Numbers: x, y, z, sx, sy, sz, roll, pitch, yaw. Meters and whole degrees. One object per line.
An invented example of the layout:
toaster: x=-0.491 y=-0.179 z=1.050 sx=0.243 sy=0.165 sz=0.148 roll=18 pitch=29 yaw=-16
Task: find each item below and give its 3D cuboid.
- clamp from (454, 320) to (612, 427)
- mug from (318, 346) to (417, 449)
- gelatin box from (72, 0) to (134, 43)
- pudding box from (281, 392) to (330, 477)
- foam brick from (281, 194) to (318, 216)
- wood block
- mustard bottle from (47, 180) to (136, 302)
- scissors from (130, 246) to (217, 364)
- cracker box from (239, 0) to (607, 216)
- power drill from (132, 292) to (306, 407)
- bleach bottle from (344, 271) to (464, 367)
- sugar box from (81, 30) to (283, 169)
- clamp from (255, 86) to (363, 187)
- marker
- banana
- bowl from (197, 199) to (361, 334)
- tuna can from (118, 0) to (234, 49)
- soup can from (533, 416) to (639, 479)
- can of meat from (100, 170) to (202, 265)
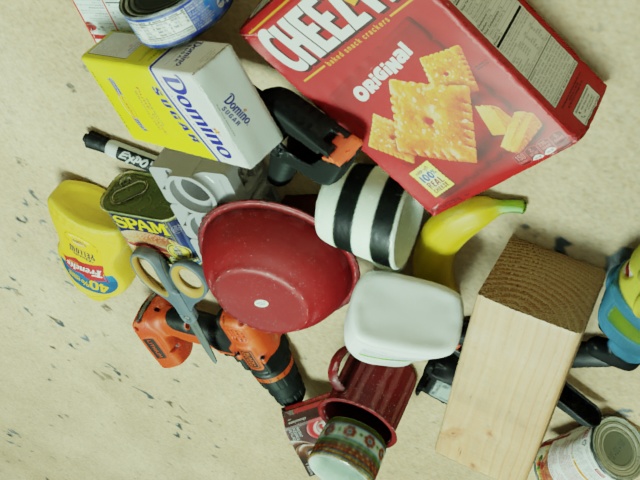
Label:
clamp: x=0.205 y=0.112 z=1.023 sx=0.171 sy=0.039 sz=0.120 roll=22 pitch=136 yaw=10
mug: x=0.049 y=0.162 z=1.167 sx=0.093 sy=0.081 sz=0.117 roll=-10 pitch=131 yaw=45
gelatin box: x=-0.167 y=-0.197 z=0.895 sx=0.073 sy=0.030 sz=0.089 roll=8 pitch=143 yaw=28
pudding box: x=0.011 y=0.233 z=1.295 sx=0.090 sy=0.039 sz=0.113 roll=-18 pitch=137 yaw=3
foam brick: x=-0.007 y=0.001 z=1.021 sx=0.053 sy=0.051 sz=0.078 roll=0 pitch=138 yaw=36
wood block: x=0.175 y=0.112 z=0.950 sx=0.090 sy=0.090 sz=0.206 roll=22 pitch=132 yaw=16
mustard bottle: x=-0.257 y=0.015 z=1.226 sx=0.096 sy=0.058 sz=0.192 roll=25 pitch=147 yaw=10
scissors: x=-0.131 y=0.076 z=1.153 sx=0.096 sy=0.016 sz=0.201 roll=-2 pitch=138 yaw=36
cracker box: x=0.070 y=-0.128 z=0.768 sx=0.213 sy=0.072 sz=0.164 roll=41 pitch=145 yaw=-16
power drill: x=-0.118 y=0.129 z=1.278 sx=0.188 sy=0.057 sz=0.184 roll=4 pitch=139 yaw=30
bleach bottle: x=0.061 y=0.086 z=1.023 sx=0.102 sy=0.068 sz=0.251 roll=12 pitch=168 yaw=-5
sugar box: x=-0.114 y=-0.114 z=0.852 sx=0.176 sy=0.048 sz=0.093 roll=20 pitch=148 yaw=50
clamp: x=-0.038 y=-0.097 z=0.870 sx=0.164 sy=0.036 sz=0.210 roll=49 pitch=167 yaw=-24
marker: x=-0.185 y=-0.083 z=1.073 sx=0.121 sy=0.020 sz=0.020 roll=22 pitch=147 yaw=13
banana: x=0.117 y=0.015 z=0.957 sx=0.069 sy=0.037 sz=0.198 roll=28 pitch=147 yaw=3
bowl: x=-0.047 y=0.037 z=0.989 sx=0.162 sy=0.055 sz=0.162 roll=13 pitch=141 yaw=11
tuna can: x=-0.109 y=-0.185 z=0.815 sx=0.086 sy=0.086 sz=0.033 roll=3 pitch=141 yaw=35
soup can: x=0.275 y=0.224 z=1.091 sx=0.068 sy=0.068 sz=0.102 roll=34 pitch=147 yaw=-7
can of meat: x=-0.165 y=-0.020 z=1.110 sx=0.102 sy=0.057 sz=0.084 roll=10 pitch=145 yaw=27
